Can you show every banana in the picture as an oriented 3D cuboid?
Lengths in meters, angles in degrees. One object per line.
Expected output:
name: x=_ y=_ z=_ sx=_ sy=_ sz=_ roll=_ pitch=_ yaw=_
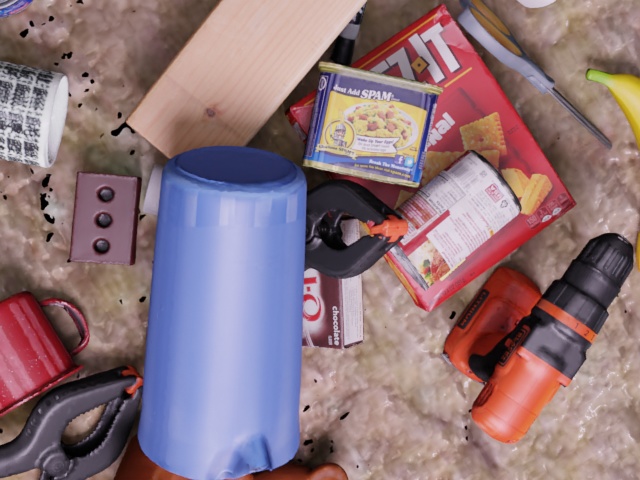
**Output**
banana: x=0.297 y=-0.069 z=0.970 sx=0.069 sy=0.037 sz=0.198 roll=-17 pitch=94 yaw=5

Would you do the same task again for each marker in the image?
marker: x=0.032 y=-0.207 z=0.924 sx=0.020 sy=0.020 sz=0.121 roll=13 pitch=113 yaw=-6

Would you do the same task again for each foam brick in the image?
foam brick: x=-0.183 y=-0.018 z=0.915 sx=0.053 sy=0.051 sz=0.078 roll=4 pitch=93 yaw=-5

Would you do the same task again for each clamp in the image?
clamp: x=-0.006 y=0.001 z=0.865 sx=0.039 sy=0.172 sz=0.120 roll=-13 pitch=108 yaw=-44
clamp: x=-0.228 y=0.195 z=0.915 sx=0.209 sy=0.036 sz=0.164 roll=-39 pitch=126 yaw=-14

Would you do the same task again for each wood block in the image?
wood block: x=-0.056 y=-0.154 z=0.879 sx=0.091 sy=0.090 sz=0.206 roll=40 pitch=102 yaw=-7

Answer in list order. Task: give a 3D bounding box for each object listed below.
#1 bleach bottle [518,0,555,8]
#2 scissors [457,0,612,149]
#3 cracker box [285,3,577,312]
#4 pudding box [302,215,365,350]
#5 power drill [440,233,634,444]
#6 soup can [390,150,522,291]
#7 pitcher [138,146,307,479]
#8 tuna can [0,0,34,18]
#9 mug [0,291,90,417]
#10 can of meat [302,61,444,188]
bleach bottle: x=0.118 y=-0.306 z=0.895 sx=0.250 sy=0.068 sz=0.102 roll=33 pitch=87 yaw=-20
scissors: x=0.188 y=-0.157 z=0.956 sx=0.201 sy=0.096 sz=0.016 roll=30 pitch=119 yaw=-35
cracker box: x=0.096 y=-0.070 z=0.930 sx=0.164 sy=0.072 sz=0.213 roll=-35 pitch=95 yaw=-3
pudding box: x=-0.009 y=0.035 z=0.918 sx=0.090 sy=0.039 sz=0.113 roll=0 pitch=97 yaw=38
power drill: x=0.174 y=0.069 z=0.888 sx=0.057 sy=0.188 sz=0.184 roll=36 pitch=90 yaw=-5
soup can: x=0.103 y=-0.017 z=0.863 sx=0.102 sy=0.068 sz=0.068 roll=-39 pitch=96 yaw=-1
pitcher: x=-0.078 y=0.051 z=0.842 sx=0.149 sy=0.144 sz=0.243 roll=12 pitch=113 yaw=17
tuna can: x=-0.279 y=-0.233 z=0.904 sx=0.086 sy=0.034 sz=0.086 roll=0 pitch=93 yaw=-5
mug: x=-0.250 y=0.091 z=0.901 sx=0.117 sy=0.093 sz=0.081 roll=-31 pitch=91 yaw=-30
can of meat: x=0.040 y=-0.092 z=0.862 sx=0.102 sy=0.057 sz=0.084 roll=11 pitch=94 yaw=-3
